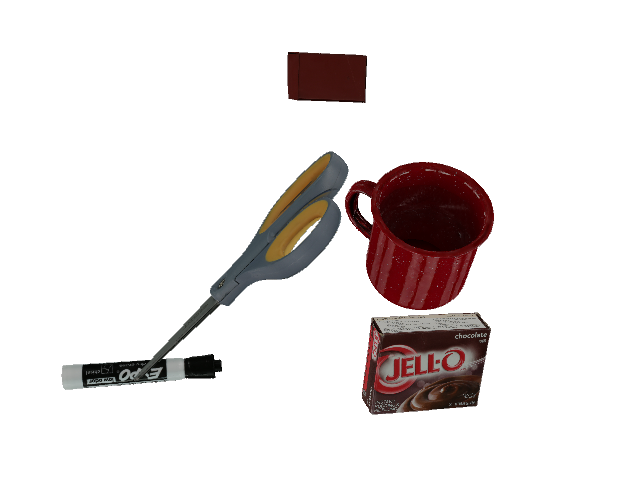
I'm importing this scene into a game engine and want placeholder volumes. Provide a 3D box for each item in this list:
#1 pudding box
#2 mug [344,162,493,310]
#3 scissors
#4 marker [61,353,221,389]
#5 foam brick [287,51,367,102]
[{"bbox_3d":[0.100,0.117,1.022,0.113,0.090,0.039,-3,28,-17],"label":"pudding box"},{"bbox_3d":[0.069,-0.005,0.828,0.117,0.093,0.081,28,-36,15],"label":"mug"},{"bbox_3d":[-0.049,0.031,0.648,0.016,0.202,0.096,37,8,-21],"label":"scissors"},{"bbox_3d":[-0.137,0.101,0.821,0.121,0.020,0.020,-4,0,-4],"label":"marker"},{"bbox_3d":[0.007,-0.177,1.155,0.078,0.051,0.053,0,11,-14],"label":"foam brick"}]
